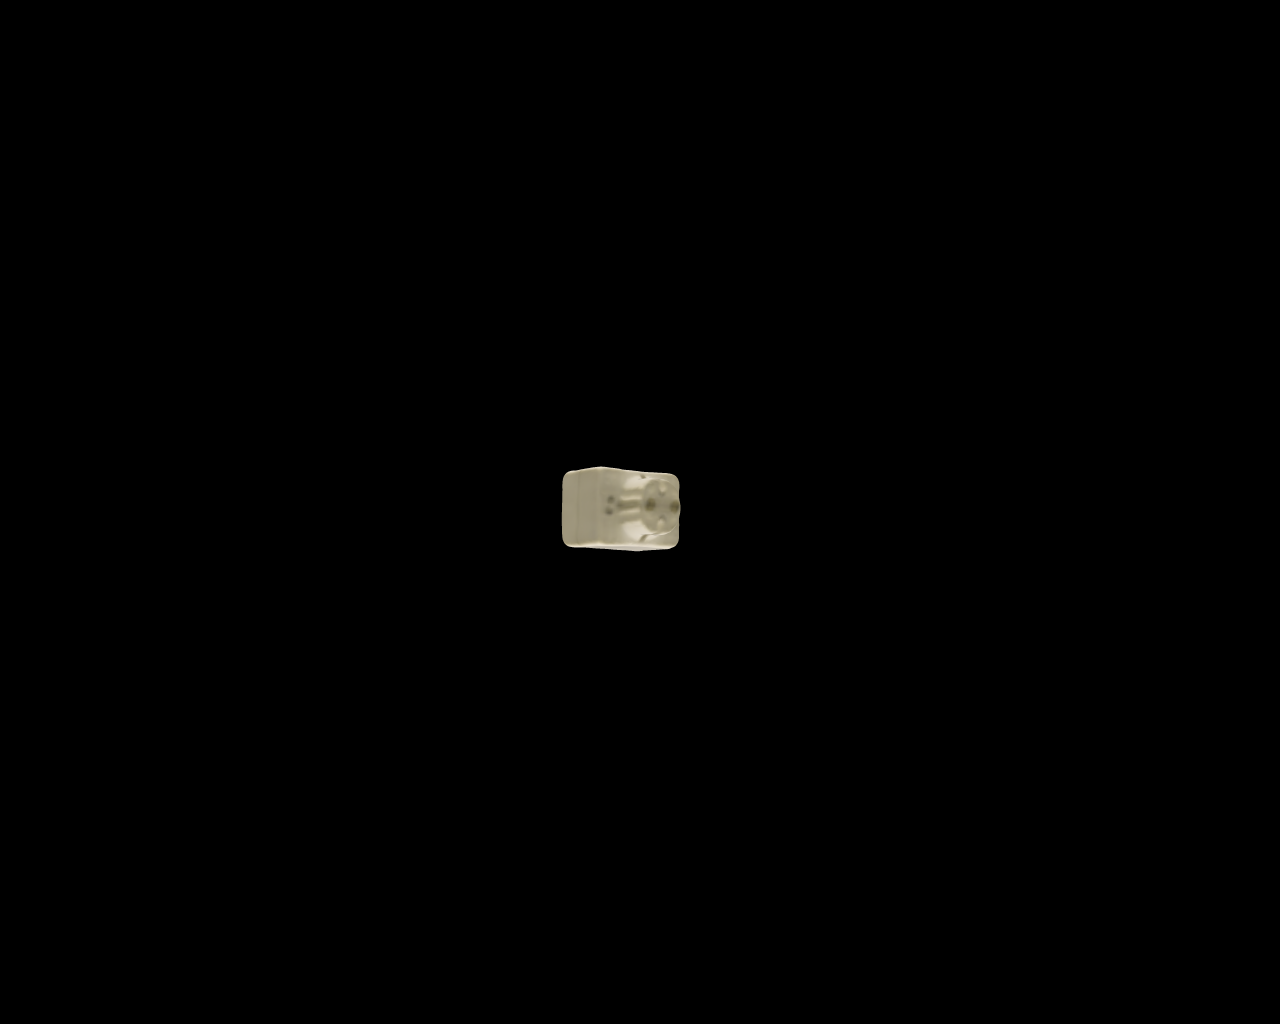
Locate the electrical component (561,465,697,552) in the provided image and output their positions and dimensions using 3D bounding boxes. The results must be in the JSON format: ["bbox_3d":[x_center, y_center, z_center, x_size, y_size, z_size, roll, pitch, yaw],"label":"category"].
[{"bbox_3d":[0.001,-0.003,0.650,0.066,0.047,0.076,5,-8,-40],"label":"electrical component"}]
